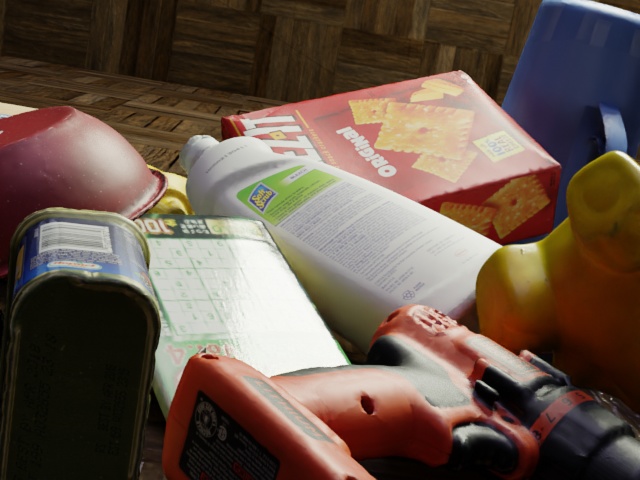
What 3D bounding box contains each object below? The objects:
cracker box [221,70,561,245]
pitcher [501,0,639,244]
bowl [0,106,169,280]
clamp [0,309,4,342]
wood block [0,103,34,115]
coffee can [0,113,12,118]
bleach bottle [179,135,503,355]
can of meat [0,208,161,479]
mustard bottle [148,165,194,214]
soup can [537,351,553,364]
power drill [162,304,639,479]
[{"bbox_3d":[0.048,-0.051,0.814,0.213,0.072,0.164,-13,39,-15],"label":"cracker box"},{"bbox_3d":[0.205,-0.072,0.888,0.149,0.243,0.144,23,14,32],"label":"pitcher"},{"bbox_3d":[-0.165,-0.031,0.568,0.162,0.055,0.162,-14,19,5],"label":"bowl"},{"bbox_3d":[-0.192,0.056,0.448,0.164,0.036,0.210,2,11,-33],"label":"clamp"},{"bbox_3d":[-0.320,-0.069,0.826,0.206,0.091,0.090,9,11,0],"label":"wood block"},{"bbox_3d":[-0.223,-0.035,0.702,0.140,0.103,0.103,9,11,-3],"label":"coffee can"},{"bbox_3d":[0.006,-0.007,0.665,0.102,0.068,0.251,-33,49,-30],"label":"bleach bottle"},{"bbox_3d":[-0.094,0.047,0.410,0.057,0.102,0.084,6,14,-15],"label":"can of meat"},{"bbox_3d":[-0.139,-0.028,0.812,0.096,0.058,0.192,2,8,-26],"label":"mustard bottle"},{"bbox_3d":[0.163,0.048,0.703,0.069,0.068,0.102,16,13,29],"label":"soup can"},{"bbox_3d":[0.047,0.088,0.428,0.187,0.057,0.185,-1,22,-45],"label":"power drill"}]
